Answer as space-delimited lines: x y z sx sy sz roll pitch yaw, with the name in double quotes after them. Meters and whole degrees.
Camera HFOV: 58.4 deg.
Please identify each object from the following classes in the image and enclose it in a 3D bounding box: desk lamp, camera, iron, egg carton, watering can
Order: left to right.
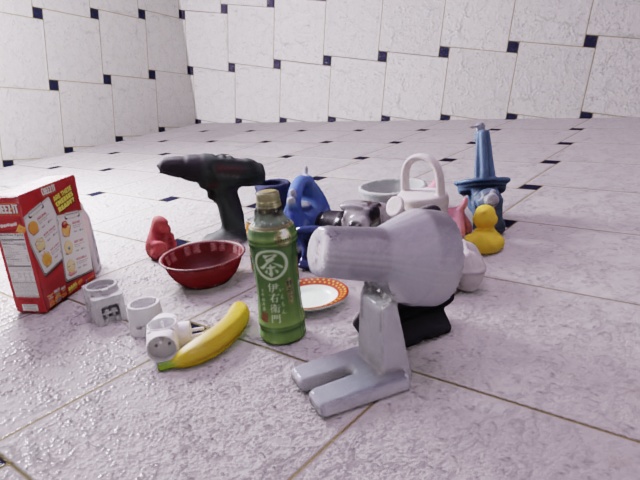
-0.045 -0.072 1.266 0.118 0.141 0.258 -2 19 9 "iron"
0.068 -0.040 1.207 0.136 0.101 0.143 6 21 30 "camera"
0.067 0.074 0.688 0.204 0.214 0.117 -13 20 -23 "desk lamp"
0.198 -0.071 1.118 0.100 0.194 0.173 3 20 23 "watering can"
0.202 0.044 0.973 0.150 0.069 0.107 -2 19 7 "egg carton"

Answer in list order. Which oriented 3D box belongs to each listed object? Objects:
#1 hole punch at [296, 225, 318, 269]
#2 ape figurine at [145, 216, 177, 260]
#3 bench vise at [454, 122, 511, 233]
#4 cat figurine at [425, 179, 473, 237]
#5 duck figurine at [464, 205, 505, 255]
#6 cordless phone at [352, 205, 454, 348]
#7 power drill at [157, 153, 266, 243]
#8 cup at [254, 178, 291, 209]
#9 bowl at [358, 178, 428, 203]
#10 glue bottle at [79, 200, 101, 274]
0.010 0.004 1.106 0.108 0.091 0.101 3 20 23 "hole punch"
-0.339 -0.007 1.226 0.076 0.092 0.078 3 20 23 "ape figurine"
0.364 -0.135 1.227 0.121 0.220 0.207 -8 19 -10 "bench vise"
0.258 -0.070 1.223 0.127 0.118 0.067 7 22 32 "cat figurine"
0.321 -0.025 1.120 0.077 0.086 0.105 3 20 23 "duck figurine"
0.117 0.048 0.800 0.148 0.185 0.093 -17 22 -32 "cordless phone"
-0.230 -0.093 1.272 0.230 0.208 0.075 -11 20 -18 "power drill"
-0.121 -0.096 1.433 0.091 0.095 0.118 5 21 26 "cup"
0.179 -0.099 1.397 0.167 0.075 0.167 -4 18 2 "bowl"
-0.484 -0.019 1.171 0.037 0.173 0.078 -10 19 -14 "glue bottle"
